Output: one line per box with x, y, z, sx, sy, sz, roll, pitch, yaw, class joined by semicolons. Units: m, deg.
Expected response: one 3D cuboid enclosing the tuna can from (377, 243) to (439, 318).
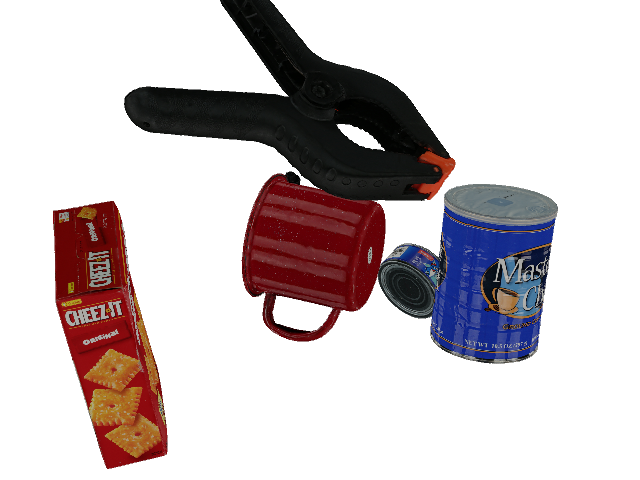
0.108;0.047;1.225;0.086;0.086;0.033;0;35;47;tuna can

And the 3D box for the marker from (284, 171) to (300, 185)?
-0.028;-0.015;1.047;0.020;0.121;0.020;0;37;0;marker

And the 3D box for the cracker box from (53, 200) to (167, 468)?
-0.210;0.092;1.070;0.072;0.214;0.164;-12;34;-8;cracker box

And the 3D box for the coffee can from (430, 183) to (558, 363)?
0.159;0.029;0.991;0.103;0.140;0.103;3;20;-1;coffee can

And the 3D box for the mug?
-0.005;0.016;0.772;0.081;0.117;0.093;13;-10;16;mug

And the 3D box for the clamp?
-0.015;-0.066;0.565;0.171;0.120;0.039;34;-28;7;clamp
